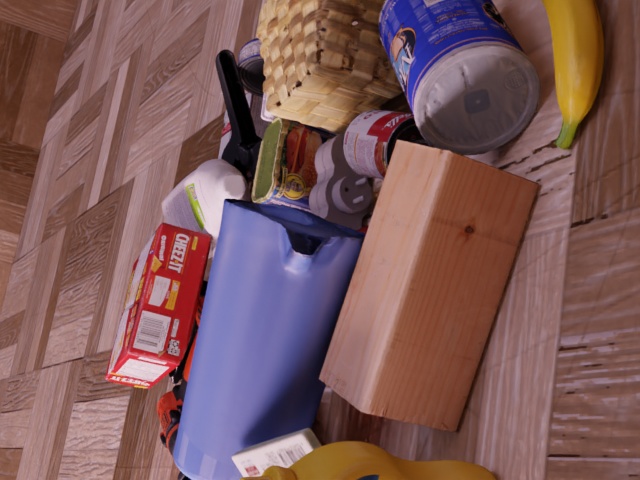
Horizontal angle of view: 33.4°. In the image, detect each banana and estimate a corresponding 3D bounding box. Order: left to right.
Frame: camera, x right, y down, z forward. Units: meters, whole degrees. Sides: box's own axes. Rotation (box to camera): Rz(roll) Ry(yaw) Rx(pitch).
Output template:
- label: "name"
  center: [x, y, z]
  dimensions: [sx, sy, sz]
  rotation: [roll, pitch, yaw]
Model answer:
- label: "banana"
  center: [0.186, -0.168, 0.824]
  dimensions: [0.070, 0.037, 0.198]
  rotation: [-44, 37, 48]

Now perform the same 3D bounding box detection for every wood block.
- label: "wood block"
  center: [0.084, 0.035, 0.848]
  dimensions: [0.090, 0.090, 0.206]
  rotation: [25, 98, 65]

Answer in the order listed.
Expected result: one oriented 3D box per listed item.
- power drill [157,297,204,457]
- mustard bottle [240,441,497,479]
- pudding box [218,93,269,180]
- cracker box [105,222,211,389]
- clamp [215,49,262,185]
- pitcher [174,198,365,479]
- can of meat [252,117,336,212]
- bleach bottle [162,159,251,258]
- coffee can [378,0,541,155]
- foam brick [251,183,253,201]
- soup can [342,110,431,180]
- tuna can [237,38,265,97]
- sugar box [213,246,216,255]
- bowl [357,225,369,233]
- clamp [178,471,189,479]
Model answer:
- label: "power drill"
  center: [-0.140, 0.175, 1.278]
  dimensions: [0.188, 0.057, 0.185]
  rotation: [-69, 25, 10]
- label: "mustard bottle"
  center: [0.030, 0.189, 0.742]
  dimensions: [0.096, 0.191, 0.058]
  rotation: [-67, 25, 14]
- label: "pudding box"
  center: [-0.099, -0.134, 1.410]
  dimensions: [0.090, 0.039, 0.113]
  rotation: [-22, 58, 58]
- label: "cracker box"
  center: [-0.204, 0.088, 1.328]
  dimensions: [0.214, 0.072, 0.164]
  rotation: [139, 145, -66]
- label: "clamp"
  center: [-0.087, -0.118, 1.302]
  dimensions: [0.165, 0.036, 0.210]
  rotation: [46, 138, 28]
- label: "pitcher"
  center: [-0.047, 0.090, 0.929]
  dimensions: [0.145, 0.149, 0.243]
  rotation: [20, 97, 36]
- label: "can of meat"
  center: [-0.021, -0.076, 1.150]
  dimensions: [0.058, 0.083, 0.102]
  rotation: [-22, 55, 60]
- label: "bleach bottle"
  center: [-0.130, -0.037, 1.297]
  dimensions: [0.102, 0.068, 0.251]
  rotation: [65, 160, -1]
- label: "coffee can"
  center: [0.113, -0.151, 0.890]
  dimensions: [0.103, 0.102, 0.140]
  rotation: [-58, 28, 30]
- label: "foam brick"
  center: [-0.045, -0.046, 1.220]
  dimensions: [0.051, 0.052, 0.078]
  rotation: [-53, 32, 38]
- label: "soup can"
  center: [0.070, -0.084, 0.981]
  dimensions: [0.102, 0.068, 0.068]
  rotation: [25, 98, 66]
- label: "tuna can"
  center: [-0.060, -0.213, 1.318]
  dimensions: [0.086, 0.086, 0.033]
  rotation: [-39, 40, 52]
- label: "sugar box"
  center: [-0.073, 0.088, 1.148]
  dimensions: [0.048, 0.093, 0.176]
  rotation: [-37, 43, 52]
- label: "bowl"
  center: [0.042, 0.048, 0.975]
  dimensions: [0.162, 0.055, 0.162]
  rotation: [-43, 38, 48]
- label: "clamp"
  center: [-0.089, 0.207, 1.166]
  dimensions: [0.120, 0.039, 0.171]
  rotation: [13, 81, 40]
